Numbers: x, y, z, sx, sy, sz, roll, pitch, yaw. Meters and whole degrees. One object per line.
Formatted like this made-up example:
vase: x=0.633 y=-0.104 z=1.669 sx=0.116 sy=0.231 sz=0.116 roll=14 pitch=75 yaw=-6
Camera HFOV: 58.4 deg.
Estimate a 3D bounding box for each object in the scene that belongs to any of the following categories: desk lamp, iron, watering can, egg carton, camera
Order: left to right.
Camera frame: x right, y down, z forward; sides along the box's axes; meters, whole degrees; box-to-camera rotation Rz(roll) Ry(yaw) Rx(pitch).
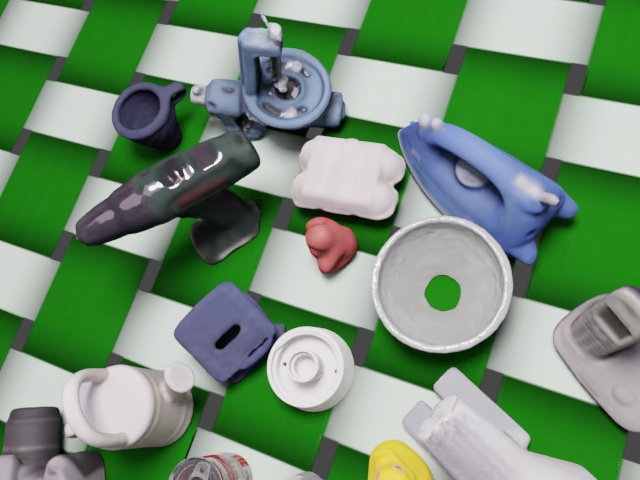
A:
camera: x=-0.371 y=0.290 z=0.751 sx=0.143 sy=0.101 sz=0.137 roll=-8 pitch=72 yaw=11
watering can: x=-0.234 y=0.198 z=0.695 sx=0.173 sy=0.194 sz=0.100 roll=-46 pitch=69 yaw=-2
egg carton: x=0.038 y=-0.084 z=0.780 sx=0.150 sy=0.069 sz=0.107 roll=10 pitch=76 yaw=16
iron: x=0.187 y=-0.091 z=0.707 sx=0.257 sy=0.142 sz=0.119 roll=40 pitch=86 yaw=21
desk lamp: x=0.173 y=0.229 z=0.576 sx=0.203 sy=0.214 sz=0.118 roll=42 pitch=87 yaw=21

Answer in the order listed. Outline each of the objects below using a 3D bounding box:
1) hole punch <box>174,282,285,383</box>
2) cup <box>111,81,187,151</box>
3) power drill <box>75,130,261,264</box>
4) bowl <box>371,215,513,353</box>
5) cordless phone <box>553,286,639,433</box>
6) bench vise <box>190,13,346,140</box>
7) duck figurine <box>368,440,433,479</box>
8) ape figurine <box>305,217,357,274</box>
hole punch: x=-0.116 y=0.121 z=0.745 sx=0.109 sy=0.091 sz=0.101 roll=-45 pitch=69 yaw=-2
cup: x=-0.239 y=-0.184 z=0.864 sx=0.118 sy=0.095 sz=0.091 roll=-35 pitch=69 yaw=2
power drill: x=-0.166 y=-0.040 z=0.742 sx=0.229 sy=0.209 sz=0.075 roll=-36 pitch=69 yaw=1
bowl: x=0.149 y=0.060 z=0.707 sx=0.167 sy=0.075 sz=0.167 roll=-4 pitch=73 yaw=13
cordless phone: x=0.324 y=0.120 z=0.588 sx=0.094 sy=0.185 sz=0.147 roll=-38 pitch=69 yaw=1
bench vise: x=-0.084 y=-0.200 z=0.764 sx=0.207 sy=0.220 sz=0.121 roll=-17 pitch=70 yaw=9
duck figurine: x=0.089 y=0.282 z=0.650 sx=0.077 sy=0.086 sz=0.104 roll=-24 pitch=70 yaw=6
ape figurine: x=0.007 y=0.003 z=0.750 sx=0.076 sy=0.092 sz=0.078 roll=0 pitch=74 yaw=14
